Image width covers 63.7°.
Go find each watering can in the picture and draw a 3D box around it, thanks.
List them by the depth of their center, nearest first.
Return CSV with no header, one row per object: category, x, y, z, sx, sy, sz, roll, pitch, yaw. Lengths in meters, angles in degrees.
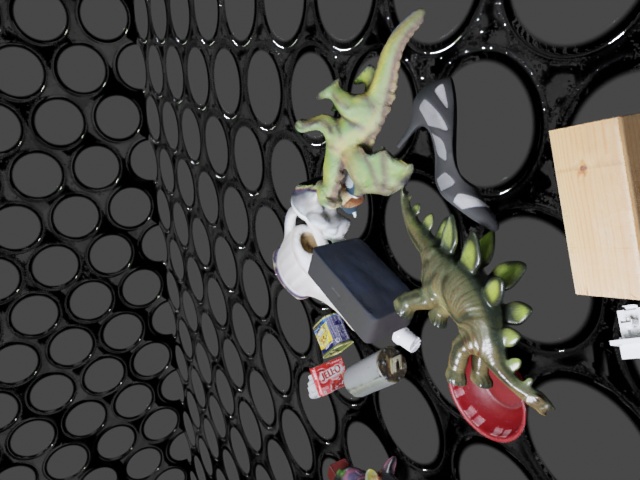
watering can,-0.018,0.086,1.269,0.352,0.105,0.220,66,149,17

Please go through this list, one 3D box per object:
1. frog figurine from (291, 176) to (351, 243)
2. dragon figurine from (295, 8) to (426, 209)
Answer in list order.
frog figurine,0.004,-0.059,1.176,0.139,0.122,0.157,-93,-10,-73
dragon figurine,0.098,-0.199,0.962,0.403,0.123,0.245,-40,72,41
